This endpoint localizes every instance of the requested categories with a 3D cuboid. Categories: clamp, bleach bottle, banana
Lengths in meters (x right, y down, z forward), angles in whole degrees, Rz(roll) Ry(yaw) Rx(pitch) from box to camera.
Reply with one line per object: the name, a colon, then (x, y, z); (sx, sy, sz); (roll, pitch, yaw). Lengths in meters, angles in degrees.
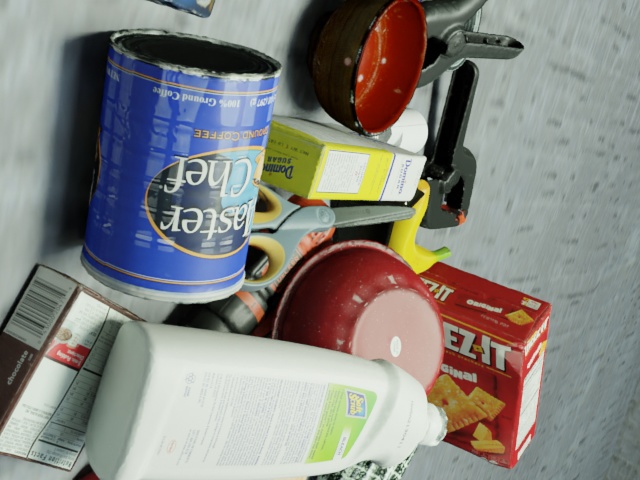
clamp: (0.113, -0.173, 0.921); (0.171, 0.039, 0.120); (-32, 136, -7)
clamp: (0.112, -0.062, 1.071); (0.164, 0.036, 0.210); (-48, 151, -17)
bleach bottle: (-0.021, 0.120, 0.713); (0.250, 0.068, 0.102); (13, 101, -32)
banana: (0.084, -0.004, 1.038); (0.069, 0.037, 0.197); (-42, 159, -3)

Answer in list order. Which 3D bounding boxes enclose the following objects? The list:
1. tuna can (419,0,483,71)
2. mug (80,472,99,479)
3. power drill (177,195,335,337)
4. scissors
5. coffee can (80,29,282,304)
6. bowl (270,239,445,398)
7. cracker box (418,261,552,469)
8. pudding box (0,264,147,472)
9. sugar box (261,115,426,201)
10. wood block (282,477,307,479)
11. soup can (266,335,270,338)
tuna can: (0.116, -0.199, 0.978); (0.086, 0.034, 0.086); (-41, 143, -42)
mug: (-0.139, 0.206, 0.767); (0.081, 0.093, 0.117); (72, 16, -46)
power drill: (-0.018, 0.084, 0.839); (0.184, 0.057, 0.187); (-48, 120, -21)
scissors: (-0.005, 0.001, 0.791); (0.201, 0.016, 0.096); (12, 63, -30)
coffee can: (-0.085, -0.046, 0.644); (0.102, 0.103, 0.140); (-20, 127, -56)
bowl: (0.043, 0.080, 0.814); (0.161, 0.055, 0.162); (-1, 91, -36)
cracker box: (0.153, 0.135, 1.156); (0.072, 0.164, 0.214); (-48, 147, -38)
pudding box: (-0.165, 0.083, 0.667); (0.113, 0.039, 0.090); (-61, 154, -9)
sugar box: (0.002, -0.062, 0.806); (0.176, 0.093, 0.048); (2, 108, -62)
wood block: (-0.092, 0.248, 0.869); (0.090, 0.091, 0.206); (13, 99, -63)
soup can: (0.003, 0.063, 0.930); (0.102, 0.069, 0.068); (-61, 153, -12)
